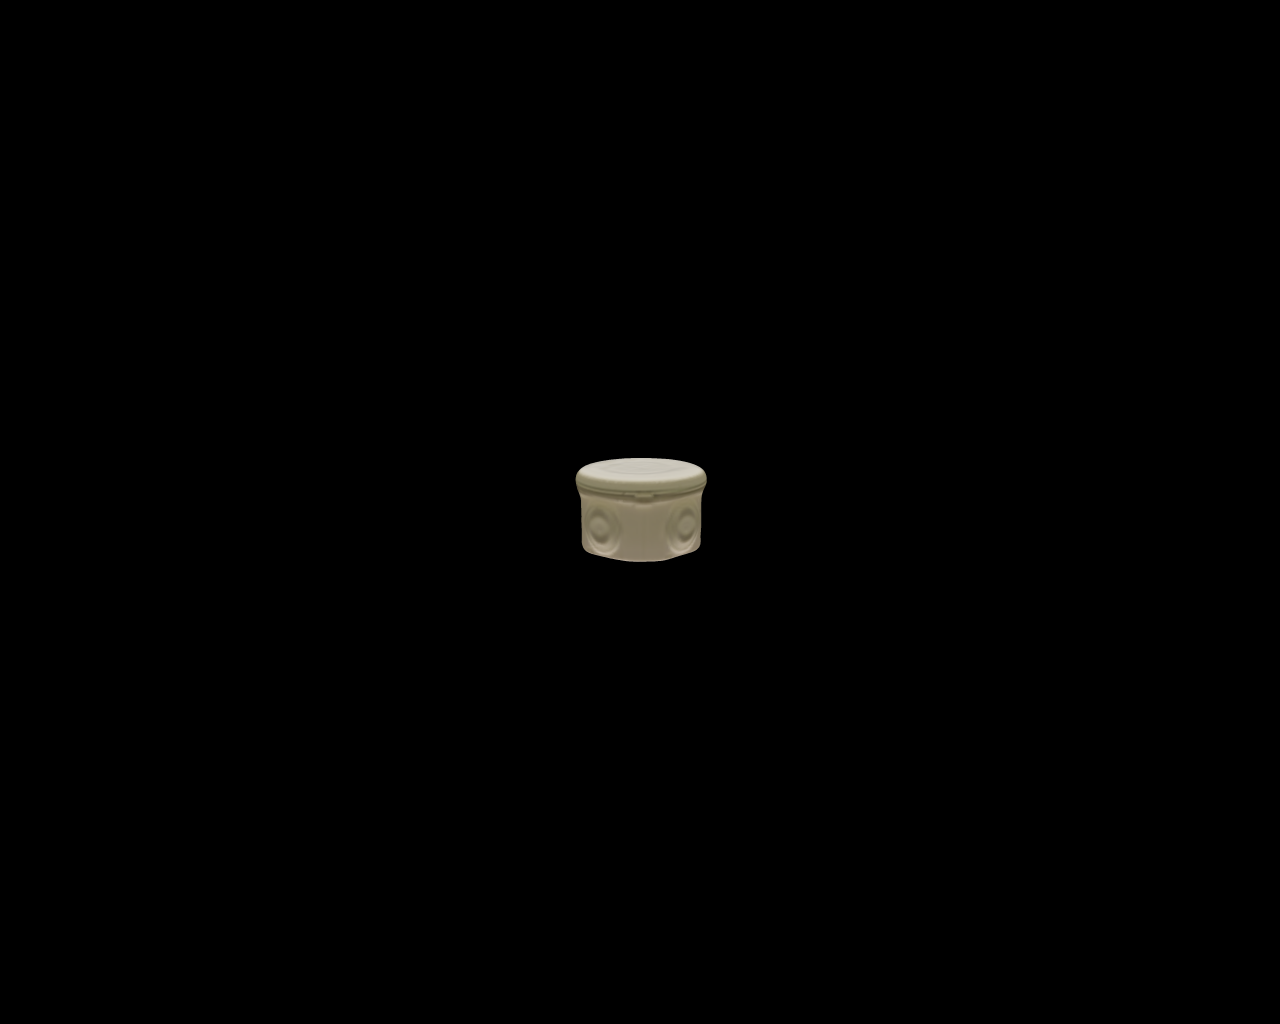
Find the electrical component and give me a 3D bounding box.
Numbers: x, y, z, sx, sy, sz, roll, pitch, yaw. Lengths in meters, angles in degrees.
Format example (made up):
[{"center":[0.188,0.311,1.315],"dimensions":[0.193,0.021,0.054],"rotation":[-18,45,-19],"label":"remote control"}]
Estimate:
[{"center":[0.001,-0.003,0.650],"dimensions":[0.080,0.051,0.080],"rotation":[0,13,0],"label":"electrical component"}]
